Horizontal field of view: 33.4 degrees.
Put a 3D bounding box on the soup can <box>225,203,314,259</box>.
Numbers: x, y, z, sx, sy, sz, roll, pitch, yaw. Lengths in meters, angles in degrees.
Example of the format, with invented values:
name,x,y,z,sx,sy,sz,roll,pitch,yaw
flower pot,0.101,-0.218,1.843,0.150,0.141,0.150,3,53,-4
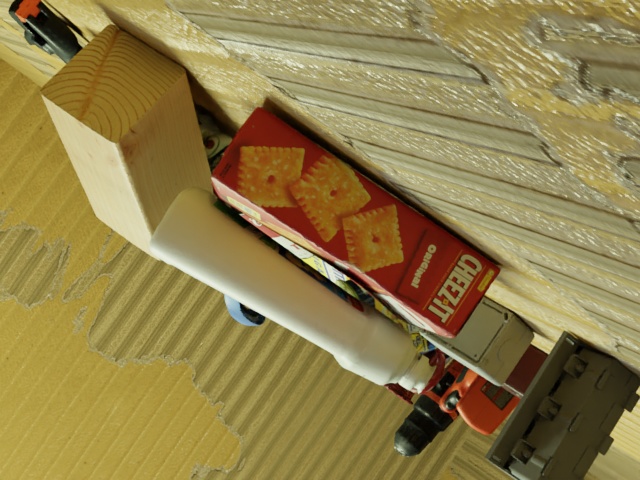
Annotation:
name,x,y,z,sx,sy,sz,roll,pitch,yaw
soup can,-0.038,-0.032,1.078,0.102,0.068,0.069,37,175,-41

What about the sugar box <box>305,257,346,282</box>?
name,x,y,z,sx,sy,sz,roll,pitch,yaw
sugar box,-0.008,0.002,1.199,0.176,0.048,0.093,35,154,26

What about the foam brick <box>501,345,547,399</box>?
name,x,y,z,sx,sy,sz,roll,pitch,yaw
foam brick,0.220,0.142,1.127,0.078,0.051,0.053,32,175,40

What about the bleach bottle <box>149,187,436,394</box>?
name,x,y,z,sx,sy,sz,roll,pitch,yaw
bleach bottle,-0.017,0.048,0.889,0.251,0.068,0.102,32,-177,3

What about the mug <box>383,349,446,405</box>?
name,x,y,z,sx,sy,sz,roll,pitch,yaw
mug,0.093,0.123,1.153,0.093,0.081,0.117,38,179,-33

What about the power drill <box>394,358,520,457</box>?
name,x,y,z,sx,sy,sz,roll,pitch,yaw
power drill,0.171,0.187,1.269,0.057,0.184,0.188,42,167,-5

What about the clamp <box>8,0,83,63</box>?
name,x,y,z,sx,sy,sz,roll,pitch,yaw
clamp,-0.293,-0.221,1.138,0.120,0.039,0.171,28,169,16

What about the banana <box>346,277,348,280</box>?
name,x,y,z,sx,sy,sz,roll,pitch,yaw
banana,0.027,0.024,1.089,0.037,0.069,0.197,-107,-10,-48

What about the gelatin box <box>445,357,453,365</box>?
name,x,y,z,sx,sy,sz,roll,pitch,yaw
gelatin box,0.149,0.131,1.304,0.030,0.089,0.073,48,180,18

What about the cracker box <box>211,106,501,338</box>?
name,x,y,z,sx,sy,sz,roll,pitch,yaw
cracker box,0.018,-0.011,0.838,0.213,0.072,0.164,34,177,-5

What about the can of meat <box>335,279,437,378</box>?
name,x,y,z,sx,sy,sz,roll,pitch,yaw
can of meat,0.069,0.076,1.070,0.057,0.083,0.102,-135,30,-59

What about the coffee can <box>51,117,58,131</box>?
name,x,y,z,sx,sy,sz,roll,pitch,yaw
coffee can,-0.213,-0.128,1.120,0.103,0.103,0.140,34,176,7

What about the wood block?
name,x,y,z,sx,sy,sz,roll,pitch,yaw
wood block,-0.165,-0.081,0.960,0.090,0.090,0.206,33,159,19

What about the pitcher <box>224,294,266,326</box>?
name,x,y,z,sx,sy,sz,roll,pitch,yaw
pitcher,-0.107,0.013,1.429,0.149,0.145,0.242,47,-178,16
